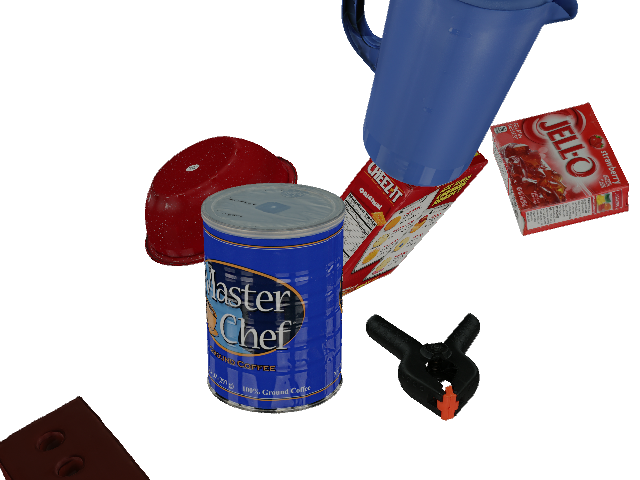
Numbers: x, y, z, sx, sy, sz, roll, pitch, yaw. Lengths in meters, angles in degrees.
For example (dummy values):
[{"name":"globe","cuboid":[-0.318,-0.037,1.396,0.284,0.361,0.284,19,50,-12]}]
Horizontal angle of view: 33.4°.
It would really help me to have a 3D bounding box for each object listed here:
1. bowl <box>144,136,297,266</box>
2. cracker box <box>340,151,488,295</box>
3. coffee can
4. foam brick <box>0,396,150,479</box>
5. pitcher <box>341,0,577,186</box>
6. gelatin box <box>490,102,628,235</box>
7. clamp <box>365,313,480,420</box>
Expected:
[{"name":"bowl","cuboid":[-0.105,-0.049,0.998,0.162,0.055,0.162,-21,32,14]},{"name":"cracker box","cuboid":[0.074,-0.029,1.244,0.163,0.072,0.214,-22,-25,-49]},{"name":"coffee can","cuboid":[-0.034,0.040,0.780,0.103,0.140,0.103,0,21,0]},{"name":"foam brick","cuboid":[-0.118,0.127,0.528,0.052,0.051,0.078,-29,42,-25]},{"name":"pitcher","cuboid":[0.100,-0.163,0.919,0.144,0.149,0.243,-12,-32,-19]},{"name":"gelatin box","cuboid":[0.162,-0.051,0.733,0.073,0.089,0.030,-13,-43,4]},{"name":"clamp","cuboid":[0.123,0.118,1.070,0.120,0.039,0.171,-10,30,-9]}]
